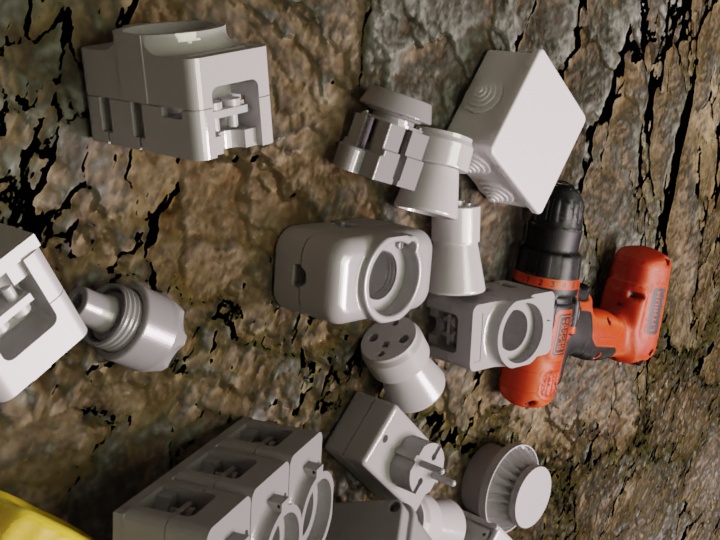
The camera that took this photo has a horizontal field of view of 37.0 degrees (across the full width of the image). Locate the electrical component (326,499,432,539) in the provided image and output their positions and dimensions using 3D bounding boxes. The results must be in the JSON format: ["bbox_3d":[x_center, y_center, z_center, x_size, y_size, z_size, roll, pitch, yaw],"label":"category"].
[{"bbox_3d":[0.000,0.212,0.705,0.057,0.078,0.113,59,32,-43],"label":"electrical component"}]

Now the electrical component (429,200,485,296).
[{"bbox_3d":[0.068,-0.017,0.768,0.044,0.044,0.065,-10,104,-47],"label":"electrical component"}]

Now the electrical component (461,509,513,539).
[{"bbox_3d":[0.074,0.240,0.836,0.096,0.062,0.061,-59,137,-18],"label":"electrical component"}]

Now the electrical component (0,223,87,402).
[{"bbox_3d":[-0.201,0.046,0.444,0.150,0.089,0.061,-45,131,-31],"label":"electrical component"}]

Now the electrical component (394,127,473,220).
[{"bbox_3d":[0.051,-0.065,0.730,0.045,0.045,0.055,13,91,-50],"label":"electrical component"}]

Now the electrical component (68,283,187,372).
[{"bbox_3d":[-0.124,0.027,0.561,0.062,0.043,0.043,31,78,-48],"label":"electrical component"}]

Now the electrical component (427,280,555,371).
[{"bbox_3d":[0.100,0.041,0.801,0.089,0.056,0.050,-8,106,-40],"label":"electrical component"}]

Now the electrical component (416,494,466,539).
[{"bbox_3d":[0.046,0.189,0.801,0.055,0.045,0.045,25,82,-48],"label":"electrical component"}]

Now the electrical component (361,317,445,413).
[{"bbox_3d":[0.030,0.065,0.746,0.045,0.045,0.055,-51,133,-26],"label":"electrical component"}]

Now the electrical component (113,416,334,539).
[{"bbox_3d":[-0.071,0.152,0.604,0.150,0.062,0.089,-30,126,-67],"label":"electrical component"}]

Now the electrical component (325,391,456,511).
[{"bbox_3d":[0.032,0.132,0.745,0.047,0.076,0.083,-58,137,-19],"label":"electrical component"}]

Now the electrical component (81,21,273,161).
[{"bbox_3d":[-0.091,-0.091,0.528,0.050,0.089,0.055,-22,117,-43],"label":"electrical component"}]

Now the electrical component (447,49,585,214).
[{"bbox_3d":[0.113,-0.102,0.786,0.100,0.048,0.099,43,69,-46],"label":"electrical component"}]

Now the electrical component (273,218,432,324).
[{"bbox_3d":[0.000,0.000,0.681,0.095,0.059,0.053,-9,108,-47],"label":"electrical component"}]

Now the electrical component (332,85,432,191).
[{"bbox_3d":[0.018,-0.085,0.687,0.066,0.048,0.055,10,101,-50],"label":"electrical component"}]
